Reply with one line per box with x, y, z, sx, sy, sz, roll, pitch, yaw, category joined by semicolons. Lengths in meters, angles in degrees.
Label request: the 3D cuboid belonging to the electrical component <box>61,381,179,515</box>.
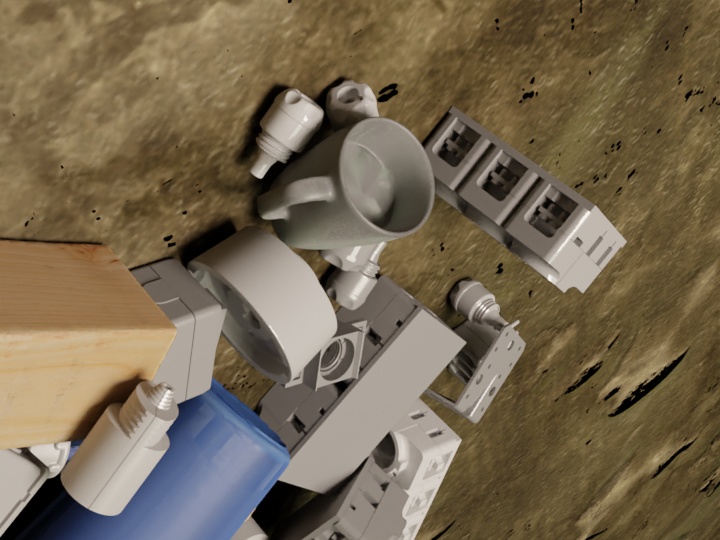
-0.136;0.100;0.636;0.081;0.043;0.043;-53;147;10;electrical component

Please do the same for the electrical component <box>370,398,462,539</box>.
0.025;0.200;1.057;0.062;0.089;0.150;-13;134;-42;electrical component

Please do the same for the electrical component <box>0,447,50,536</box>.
-0.252;0.127;0.647;0.099;0.100;0.048;-53;145;-12;electrical component

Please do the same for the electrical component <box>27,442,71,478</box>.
-0.228;0.114;0.715;0.062;0.048;0.048;10;118;-43;electrical component

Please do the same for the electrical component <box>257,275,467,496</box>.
-0.006;0.101;0.943;0.186;0.060;0.105;-49;148;3;electrical component

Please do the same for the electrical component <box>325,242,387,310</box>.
0.000;0.000;0.866;0.061;0.035;0.035;-55;147;8;electrical component

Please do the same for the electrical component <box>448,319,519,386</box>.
0.133;0.077;1.091;0.077;0.047;0.065;-33;145;-21;electrical component

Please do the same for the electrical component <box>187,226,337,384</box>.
-0.063;0.019;0.750;0.060;0.108;0.108;-40;148;-22;electrical component

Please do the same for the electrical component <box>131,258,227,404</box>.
-0.134;0.049;0.736;0.061;0.062;0.096;-20;139;-36;electrical component

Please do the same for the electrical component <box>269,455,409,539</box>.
-0.029;0.253;1.000;0.150;0.062;0.089;-42;-174;33;electrical component

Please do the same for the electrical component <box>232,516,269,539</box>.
-0.139;0.279;0.966;0.138;0.074;0.052;-29;143;-27;electrical component

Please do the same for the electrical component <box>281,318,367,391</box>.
-0.036;0.061;0.859;0.081;0.064;0.042;-12;118;-43;electrical component

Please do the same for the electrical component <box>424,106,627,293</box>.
0.122;-0.051;0.843;0.061;0.150;0.089;-52;148;5;electrical component

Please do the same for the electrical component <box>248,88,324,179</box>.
-0.052;-0.088;0.710;0.061;0.035;0.035;-53;147;12;electrical component

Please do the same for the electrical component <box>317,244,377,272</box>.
-0.004;-0.033;0.818;0.043;0.043;0.062;10;116;-53;electrical component

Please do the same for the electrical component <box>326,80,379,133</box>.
-0.003;-0.102;0.753;0.035;0.035;0.061;-39;149;-13;electrical component

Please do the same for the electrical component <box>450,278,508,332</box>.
0.115;0.036;1.012;0.035;0.061;0.035;-30;144;-25;electrical component
